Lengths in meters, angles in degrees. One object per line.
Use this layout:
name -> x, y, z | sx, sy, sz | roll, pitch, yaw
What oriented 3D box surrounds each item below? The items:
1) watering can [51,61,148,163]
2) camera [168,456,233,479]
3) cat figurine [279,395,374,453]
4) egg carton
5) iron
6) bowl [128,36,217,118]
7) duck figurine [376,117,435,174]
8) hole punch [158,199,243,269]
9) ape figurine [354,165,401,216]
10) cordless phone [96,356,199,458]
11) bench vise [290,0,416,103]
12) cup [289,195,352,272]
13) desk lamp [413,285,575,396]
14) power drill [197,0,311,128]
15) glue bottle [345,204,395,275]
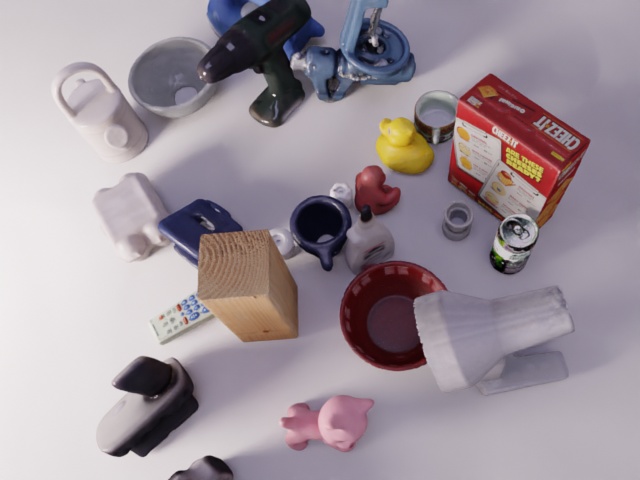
watering can -> -0.368, -0.218, 0.964 | 0.172, 0.194, 0.101 | 28, 72, 18
camera -> -0.150, 0.367, 0.722 | 0.136, 0.101, 0.143 | 38, 76, 21
cat figurine -> 0.009, 0.239, 0.749 | 0.127, 0.118, 0.067 | -3, 65, 7
egg carton -> -0.308, -0.038, 0.943 | 0.107, 0.069, 0.150 | -33, 66, -8
iron -> -0.126, -0.421, 1.051 | 0.257, 0.141, 0.119 | 26, 72, 18
bowl -> -0.257, -0.283, 1.044 | 0.167, 0.075, 0.167 | -3, 66, 7
duck figurine -> 0.138, -0.160, 0.929 | 0.104, 0.086, 0.077 | 35, 75, 20
hole punch -> -0.184, -0.014, 0.904 | 0.108, 0.091, 0.101 | 33, 74, 20
ape figurine -> 0.085, -0.084, 0.898 | 0.076, 0.092, 0.077 | -38, 66, -9
cordless phone -> -0.251, 0.213, 0.758 | 0.094, 0.185, 0.148 | 39, 76, 22
bench vise -> 0.056, -0.316, 0.936 | 0.207, 0.220, 0.121 | -24, 65, -3
cup -> 0.008, 0.003, 0.868 | 0.091, 0.095, 0.117 | -12, 65, 3
desk lamp -> 0.220, 0.123, 0.719 | 0.203, 0.214, 0.118 | -13, 65, 2
power drill -> -0.094, -0.287, 0.950 | 0.075, 0.209, 0.230 | 32, 74, 20
glue bottle -> 0.069, -0.006, 0.820 | 0.078, 0.173, 0.037 | -32, 65, -7
